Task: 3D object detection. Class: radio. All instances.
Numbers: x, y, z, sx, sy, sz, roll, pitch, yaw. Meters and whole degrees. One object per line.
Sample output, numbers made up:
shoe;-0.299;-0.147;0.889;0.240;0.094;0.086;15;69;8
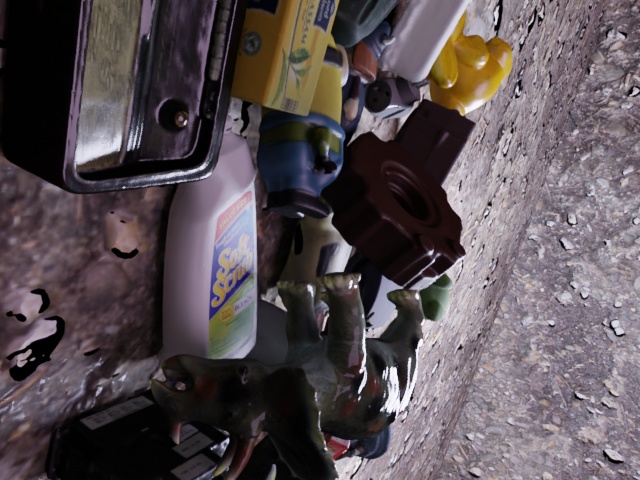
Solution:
radio;-0.113;-0.148;0.338;0.131;0.073;0.229;-12;121;-58

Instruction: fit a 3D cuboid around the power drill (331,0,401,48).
power drill;0.053;-0.322;0.517;0.232;0.086;0.207;-58;159;-13

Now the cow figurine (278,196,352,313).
cow figurine;-0.001;-0.002;0.652;0.127;0.086;0.194;-13;122;-66

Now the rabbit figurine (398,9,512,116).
rabbit figurine;0.176;-0.268;0.765;0.162;0.122;0.173;-47;131;-25

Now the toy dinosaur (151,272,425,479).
toy dinosaur;0.034;0.138;0.553;0.404;0.131;0.192;16;73;-53

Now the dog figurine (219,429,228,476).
dog figurine;-0.176;0.251;0.527;0.172;0.121;0.190;73;33;-56

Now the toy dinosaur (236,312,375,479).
toy dinosaur;-0.057;0.291;0.636;0.471;0.105;0.198;-62;-169;-31

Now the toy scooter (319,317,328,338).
toy scooter;0.013;0.168;0.812;0.184;0.075;0.135;5;107;-65

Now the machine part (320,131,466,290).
machine part;0.081;-0.036;0.573;0.056;0.179;0.179;-43;168;33

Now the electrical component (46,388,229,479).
electrical component;-0.149;0.197;0.471;0.115;0.134;0.058;-9;118;-57

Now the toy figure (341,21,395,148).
toy figure;0.034;-0.175;0.599;0.057;0.064;0.154;13;100;-55

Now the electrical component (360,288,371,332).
electrical component;0.086;0.087;0.914;0.075;0.048;0.119;-37;142;-46

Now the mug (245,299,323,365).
mug;-0.050;0.131;0.631;0.109;0.107;0.080;-34;137;-52

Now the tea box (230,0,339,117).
tea box;-0.041;-0.191;0.412;0.068;0.098;0.169;-5;113;-60

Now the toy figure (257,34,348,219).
toy figure;-0.017;-0.112;0.487;0.089;0.082;0.180;37;57;-70

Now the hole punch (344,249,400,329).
hole punch;0.079;0.069;0.798;0.116;0.092;0.142;-48;153;14

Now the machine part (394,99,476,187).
machine part;0.129;-0.085;0.756;0.201;0.087;0.201;-60;172;8

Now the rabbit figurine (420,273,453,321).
rabbit figurine;0.158;0.055;0.943;0.159;0.121;0.170;-109;179;-67

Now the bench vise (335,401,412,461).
bench vise;0.054;0.311;0.883;0.240;0.129;0.223;-6;138;-42
